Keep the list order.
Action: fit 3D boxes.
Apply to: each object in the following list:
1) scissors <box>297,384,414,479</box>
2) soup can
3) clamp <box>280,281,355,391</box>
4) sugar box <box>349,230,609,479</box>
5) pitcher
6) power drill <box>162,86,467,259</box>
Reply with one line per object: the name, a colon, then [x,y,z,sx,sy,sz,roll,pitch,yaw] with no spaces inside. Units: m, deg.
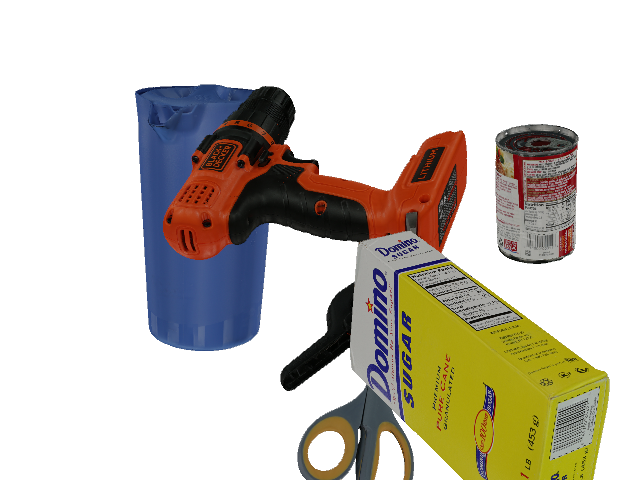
scissors: [0.028,0.114,0.830,0.096,0.202,0.016,3,-35,-9]
soup can: [0.184,-0.039,0.906,0.068,0.102,0.068,-5,25,2]
clamp: [0.046,0.098,1.072,0.120,0.039,0.171,17,50,19]
sugar box: [0.078,0.073,0.589,0.048,0.093,0.176,-13,30,-29]
pitcher: [-0.103,-0.027,1.020,0.149,0.243,0.145,-3,16,-20]
power drill: [0.004,-0.047,0.745,0.188,0.057,0.184,6,41,18]
